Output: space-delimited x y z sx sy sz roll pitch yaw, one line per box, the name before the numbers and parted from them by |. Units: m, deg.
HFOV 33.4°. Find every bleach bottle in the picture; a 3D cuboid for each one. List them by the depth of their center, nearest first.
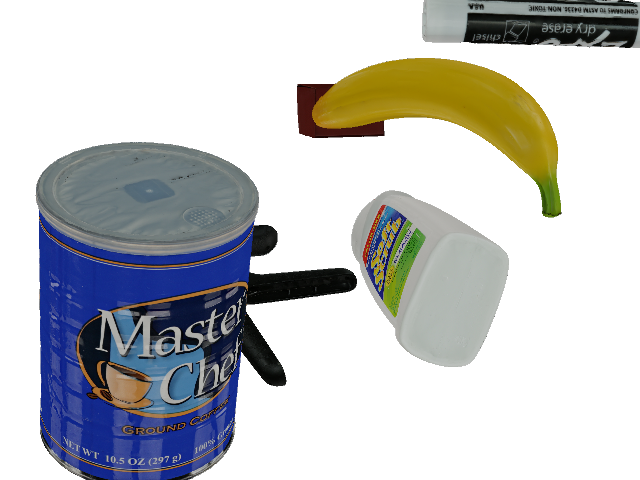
bleach bottle | 0.071 0.018 0.880 0.068 0.102 0.251 19 6 -16

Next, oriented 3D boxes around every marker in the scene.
marker | 0.100 -0.083 0.405 0.121 0.020 0.020 2 0 1

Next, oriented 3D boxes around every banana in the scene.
banana | 0.072 -0.079 0.656 0.198 0.069 0.037 27 6 40

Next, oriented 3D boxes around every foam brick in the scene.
foam brick | 0.021 -0.132 1.083 0.078 0.051 0.053 -4 13 -19

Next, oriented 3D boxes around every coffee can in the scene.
coffee can | -0.088 0.036 0.530 0.102 0.140 0.103 6 29 -3

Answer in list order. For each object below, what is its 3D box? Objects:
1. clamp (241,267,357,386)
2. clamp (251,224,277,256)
clamp | -0.087 0.062 1.024 0.210 0.036 0.164 12 38 15
clamp | -0.133 -0.006 0.842 0.171 0.039 0.120 -17 37 -31
